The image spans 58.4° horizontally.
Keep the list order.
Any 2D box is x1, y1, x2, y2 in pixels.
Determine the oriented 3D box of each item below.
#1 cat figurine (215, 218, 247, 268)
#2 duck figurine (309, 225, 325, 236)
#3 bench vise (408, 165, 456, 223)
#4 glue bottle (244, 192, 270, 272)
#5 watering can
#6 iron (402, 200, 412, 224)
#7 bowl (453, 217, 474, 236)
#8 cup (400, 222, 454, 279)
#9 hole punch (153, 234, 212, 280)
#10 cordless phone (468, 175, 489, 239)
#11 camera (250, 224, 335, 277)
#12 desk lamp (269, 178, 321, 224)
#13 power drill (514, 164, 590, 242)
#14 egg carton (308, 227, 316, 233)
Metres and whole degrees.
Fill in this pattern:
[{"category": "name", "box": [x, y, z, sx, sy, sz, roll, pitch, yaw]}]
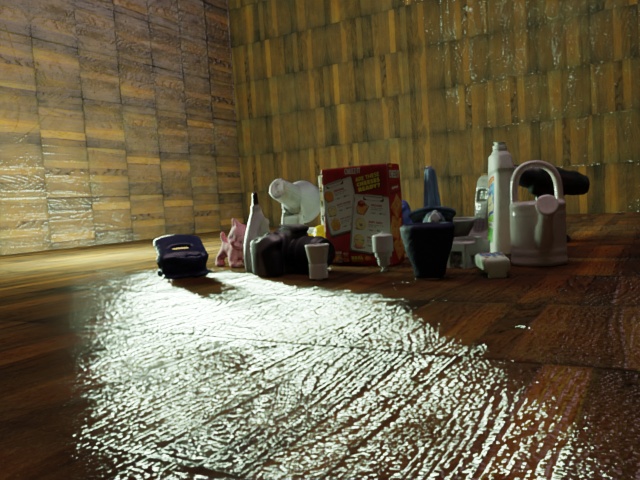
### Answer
[{"category": "cat figurine", "box": [-0.203, 0.005, 1.389, 0.067, 0.118, 0.127, -7, 5, -43]}, {"category": "duck figurine", "box": [0.013, 0.005, 1.423, 0.104, 0.086, 0.078, -3, 4, 16]}, {"category": "bench vise", "box": [0.294, -0.081, 1.442, 0.121, 0.220, 0.207, -4, 4, -9]}, {"category": "glue bottle", "box": [-0.136, -0.019, 1.257, 0.037, 0.173, 0.078, -1, 4, 32]}, {"category": "watering can", "box": [0.406, -0.051, 1.058, 0.101, 0.194, 0.172, -4, 4, -11]}, {"category": "iron", "box": [0.244, -0.053, 1.669, 0.118, 0.141, 0.259, -3, 4, 14]}, {"category": "bowl", "box": [0.401, -0.024, 1.588, 0.167, 0.075, 0.167, -4, 4, 0]}, {"category": "cup", "box": [0.186, 0.017, 0.988, 0.091, 0.095, 0.118, -3, 4, 10]}, {"category": "hole punch", "box": [-0.295, 0.034, 1.231, 0.109, 0.091, 0.100, -5, 4, -26]}, {"category": "cordless phone", "box": [0.438, -0.072, 1.424, 0.094, 0.185, 0.147, -6, 4, -32]}, {"category": "camera", "box": [-0.049, 0.018, 1.165, 0.136, 0.101, 0.144, 0, 5, 44]}, {"category": "desk lamp", "box": [-0.077, -0.064, 1.600, 0.117, 0.213, 0.204, -2, 4, 25]}, {"category": "power drill", "box": [0.578, -0.096, 1.485, 0.229, 0.208, 0.075, -3, 4, 2]}, {"category": "egg carton", "box": [-0.029, -0.002, 1.699, 0.150, 0.069, 0.107, -2, 4, 21]}]
